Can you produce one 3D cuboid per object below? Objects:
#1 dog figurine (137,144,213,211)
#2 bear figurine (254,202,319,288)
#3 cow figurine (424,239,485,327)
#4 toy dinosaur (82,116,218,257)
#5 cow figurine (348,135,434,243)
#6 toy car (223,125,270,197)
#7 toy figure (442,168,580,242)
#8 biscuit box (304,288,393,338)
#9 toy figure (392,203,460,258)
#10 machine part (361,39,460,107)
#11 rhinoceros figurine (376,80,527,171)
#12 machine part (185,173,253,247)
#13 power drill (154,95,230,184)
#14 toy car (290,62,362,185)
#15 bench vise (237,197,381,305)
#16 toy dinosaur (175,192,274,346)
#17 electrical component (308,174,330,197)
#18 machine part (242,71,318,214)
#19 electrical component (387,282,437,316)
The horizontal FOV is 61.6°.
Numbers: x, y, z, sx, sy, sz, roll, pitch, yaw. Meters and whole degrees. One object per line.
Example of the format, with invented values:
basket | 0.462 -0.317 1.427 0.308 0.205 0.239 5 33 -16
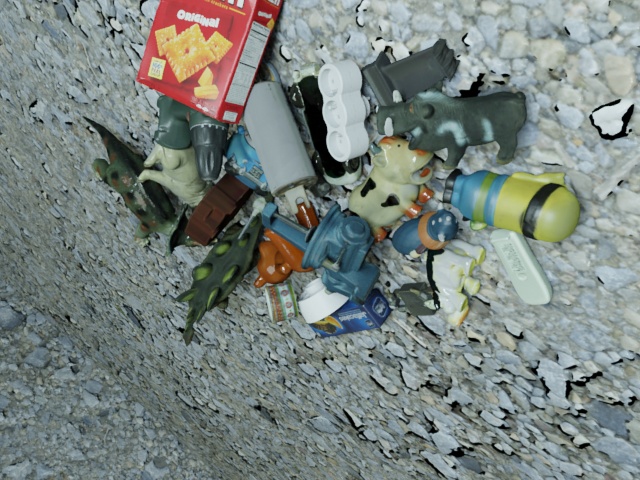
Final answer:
dog figurine | -0.256 -0.132 1.112 0.190 0.121 0.172 34 146 -11
bear figurine | -0.075 0.018 1.064 0.196 0.120 0.131 -14 110 54
cow figurine | 0.211 0.070 0.894 0.098 0.068 0.167 26 135 30
toy dinosaur | -0.395 -0.111 1.196 0.192 0.131 0.404 -9 121 52
cow figurine | 0.108 -0.089 0.830 0.127 0.085 0.195 41 145 -4
toy car | -0.107 -0.151 0.932 0.109 0.162 0.103 35 103 -21
toy figure | 0.255 -0.047 0.730 0.180 0.089 0.082 17 142 26
biscuit box | 0.056 0.154 1.114 0.203 0.059 0.062 -23 108 49
toy figure | 0.164 -0.014 0.815 0.154 0.058 0.064 -26 85 65
machine part | 0.119 -0.224 0.728 0.139 0.039 0.084 -7 115 46
rhinoceros figurine | 0.166 -0.150 0.691 0.191 0.073 0.112 5 152 29
machine part | -0.185 -0.067 1.031 0.056 0.179 0.179 38 142 -4
power drill | -0.225 -0.207 0.942 0.207 0.086 0.232 1 87 60
toy car | 0.012 -0.179 0.848 0.074 0.056 0.201 1 122 33
bench vise | -0.007 0.006 0.906 0.241 0.129 0.223 29 162 8
toy dinosaur | -0.193 0.050 1.129 0.105 0.198 0.471 30 108 0
electrical component | -0.011 -0.106 0.938 0.063 0.021 0.094 57 168 -15
machine part | -0.066 -0.157 0.844 0.079 0.079 0.243 -33 74 51
electrical component | 0.171 0.110 0.984 0.102 0.045 0.078 -3 122 43
